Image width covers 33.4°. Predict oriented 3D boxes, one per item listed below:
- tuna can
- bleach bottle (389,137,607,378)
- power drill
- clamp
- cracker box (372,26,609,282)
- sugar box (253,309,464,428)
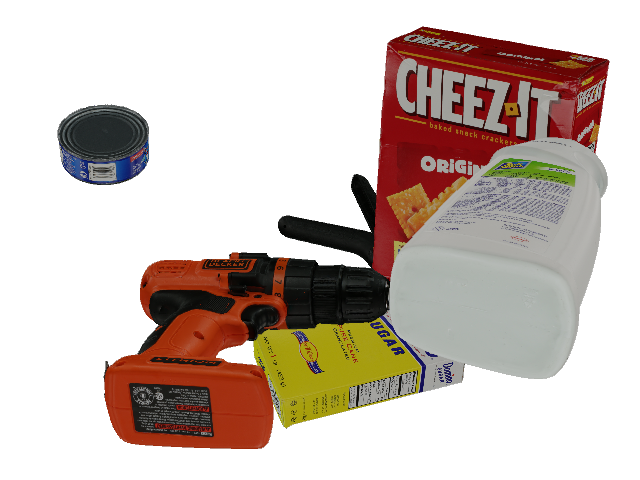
[{"bbox_3d":[-0.206,-0.091,1.021,0.086,0.034,0.086,3,43,-3],"label":"tuna can"},{"bbox_3d":[0.130,-0.010,0.644,0.103,0.068,0.250,12,27,22],"label":"bleach bottle"},{"bbox_3d":[-0.050,0.066,0.710,0.184,0.057,0.187,-1,22,11],"label":"power drill"},{"bbox_3d":[0.064,0.004,1.244,0.210,0.036,0.164,39,43,27],"label":"clamp"},{"bbox_3d":[0.130,-0.051,0.866,0.164,0.214,0.072,16,29,28],"label":"cracker box"},{"bbox_3d":[0.035,0.106,0.981,0.176,0.048,0.093,-15,45,-12],"label":"sugar box"}]
